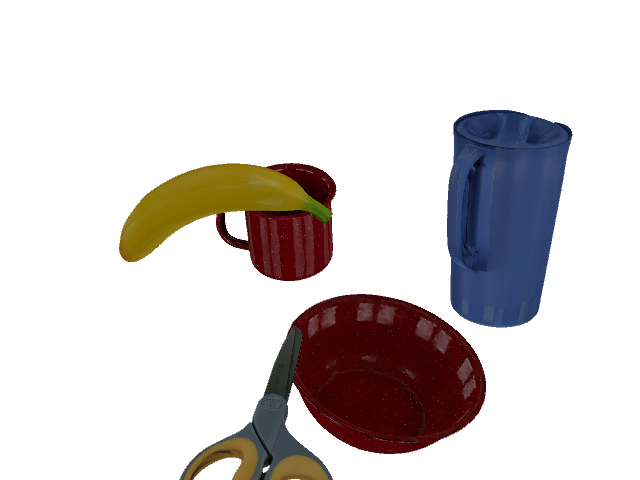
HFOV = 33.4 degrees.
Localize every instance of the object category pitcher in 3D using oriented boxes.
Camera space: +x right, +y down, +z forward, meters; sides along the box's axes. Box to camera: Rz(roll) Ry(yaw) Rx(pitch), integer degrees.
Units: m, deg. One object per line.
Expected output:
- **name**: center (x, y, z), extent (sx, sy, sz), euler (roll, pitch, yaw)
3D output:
- **pitcher**: center (0.208, -0.021, 1.251), extent (0.149, 0.243, 0.145), euler (-1, 25, -5)

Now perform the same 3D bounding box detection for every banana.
- **banana**: center (-0.091, -0.023, 0.833), extent (0.198, 0.069, 0.037), euler (-10, 26, 29)

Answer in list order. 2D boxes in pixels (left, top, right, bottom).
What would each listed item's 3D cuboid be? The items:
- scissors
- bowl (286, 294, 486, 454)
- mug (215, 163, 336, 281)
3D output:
- **scissors**: center (-0.015, 0.113, 0.643), extent (0.096, 0.016, 0.201), euler (15, 30, 19)
- **bowl**: center (0.046, 0.115, 0.846), extent (0.162, 0.055, 0.162), euler (9, 36, -7)
- **mug**: center (-0.042, -0.015, 1.023), extent (0.117, 0.081, 0.093), euler (-2, 37, 2)
